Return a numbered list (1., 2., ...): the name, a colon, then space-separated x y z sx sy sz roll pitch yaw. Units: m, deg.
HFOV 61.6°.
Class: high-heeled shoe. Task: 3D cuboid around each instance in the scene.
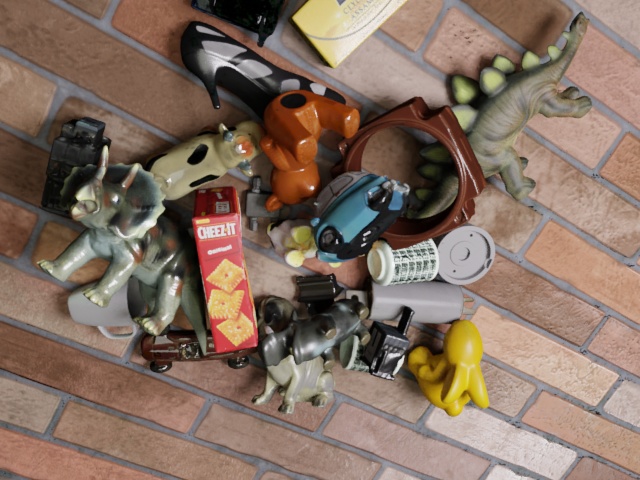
1. high-heeled shoe: -0.083 -0.256 0.814 0.249 0.086 0.145 -5 72 -30

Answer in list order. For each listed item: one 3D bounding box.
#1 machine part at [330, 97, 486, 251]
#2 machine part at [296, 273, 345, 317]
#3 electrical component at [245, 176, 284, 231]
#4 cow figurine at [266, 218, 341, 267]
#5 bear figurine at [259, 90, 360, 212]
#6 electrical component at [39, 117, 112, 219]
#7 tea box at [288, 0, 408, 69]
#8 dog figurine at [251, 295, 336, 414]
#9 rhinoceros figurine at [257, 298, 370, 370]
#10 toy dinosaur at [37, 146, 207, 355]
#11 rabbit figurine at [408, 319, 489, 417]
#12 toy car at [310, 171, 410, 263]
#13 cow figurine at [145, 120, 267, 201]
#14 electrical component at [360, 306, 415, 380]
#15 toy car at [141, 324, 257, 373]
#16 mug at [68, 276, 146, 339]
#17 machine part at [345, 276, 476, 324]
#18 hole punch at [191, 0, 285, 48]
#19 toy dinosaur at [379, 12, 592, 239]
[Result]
1. machine part: 0.133 -0.098 0.825 0.201 0.087 0.200 -23 102 30
2. machine part: 0.008 0.122 0.951 0.084 0.039 0.138 -8 114 13
3. electrical component: -0.091 -0.059 0.888 0.063 0.021 0.093 2 108 -10
4. cow figurine: -0.001 -0.001 0.892 0.167 0.098 0.068 2 107 -35
5. bear figurine: -0.024 -0.112 0.787 0.120 0.132 0.195 -32 142 -28
6. electrical component: -0.350 -0.110 0.778 0.058 0.115 0.134 18 107 -17
7. tea box: 0.047 -0.344 0.786 0.169 0.068 0.098 -43 110 8
8. dog figurine: -0.038 0.193 0.955 0.172 0.121 0.190 5 86 -54
9. rhinoceros figurine: -0.008 0.145 0.856 0.190 0.112 0.073 -22 123 -28
10. toy dinosaur: -0.245 0.025 0.783 0.192 0.131 0.404 -58 147 -13
11. rabbit figurine: 0.235 0.222 0.953 0.122 0.162 0.173 9 127 -5
12. toy car: 0.046 -0.045 0.779 0.161 0.103 0.109 -48 154 24
13. cow figurine: -0.169 -0.122 0.797 0.195 0.127 0.085 -25 114 2
14. electrical component: 0.115 0.165 0.895 0.048 0.075 0.119 18 100 -15
15. toy car: -0.210 0.186 0.940 0.202 0.053 0.089 1 106 -9
16. mug: -0.348 0.111 0.881 0.107 0.081 0.109 -4 116 3
17. machine part: 0.163 0.108 0.959 0.243 0.079 0.079 5 108 -10
18. hole punch: -0.111 -0.358 0.756 0.115 0.092 0.142 6 108 -43
19. toy dinosaur: 0.265 -0.157 0.873 0.198 0.105 0.471 29 108 -10
